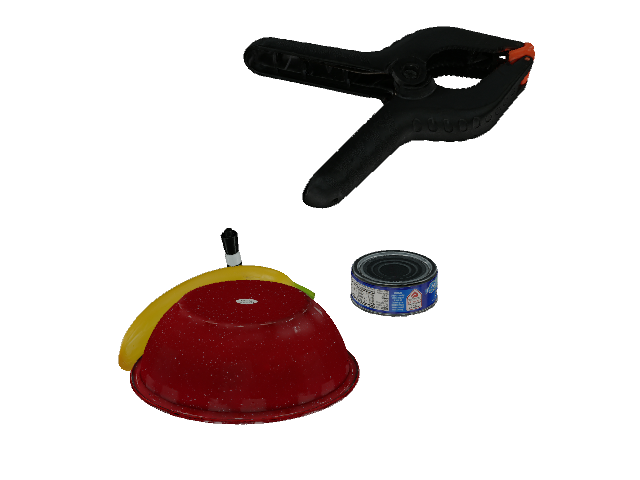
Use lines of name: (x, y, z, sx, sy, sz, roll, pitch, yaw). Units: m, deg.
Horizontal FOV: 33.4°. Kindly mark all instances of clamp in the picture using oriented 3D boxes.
clamp: (0.048, -0.077, 0.620, 0.171, 0.120, 0.039, -9, -26, -7)

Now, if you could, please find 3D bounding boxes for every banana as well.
banana: (-0.107, 0.064, 0.960, 0.198, 0.069, 0.037, -20, 27, 13)

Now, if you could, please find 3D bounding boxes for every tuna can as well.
tuna can: (0.072, 0.040, 1.042, 0.086, 0.034, 0.086, -1, 23, 0)

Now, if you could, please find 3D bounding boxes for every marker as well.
marker: (-0.096, 0.040, 1.211, 0.020, 0.121, 0.020, -6, 30, 3)

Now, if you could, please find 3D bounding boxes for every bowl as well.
bowl: (-0.052, 0.068, 0.743, 0.162, 0.055, 0.162, 0, 17, 0)
